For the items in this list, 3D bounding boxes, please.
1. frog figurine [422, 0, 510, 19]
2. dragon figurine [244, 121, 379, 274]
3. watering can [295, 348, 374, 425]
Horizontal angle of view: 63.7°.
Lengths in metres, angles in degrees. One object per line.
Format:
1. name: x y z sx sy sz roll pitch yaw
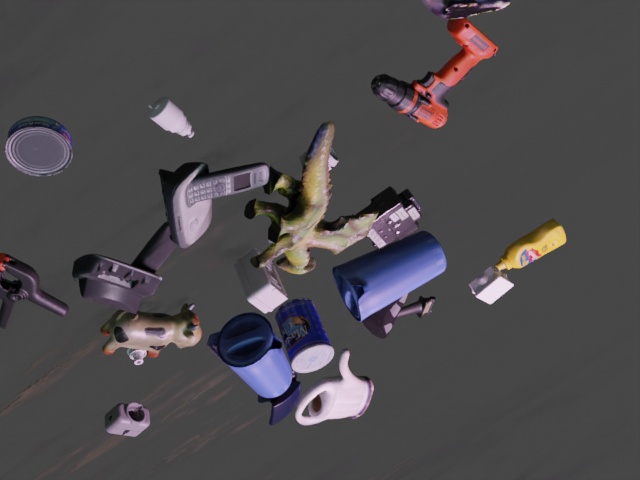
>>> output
1. frog figurine: 0.211 -0.417 0.762 0.137 0.123 0.158 -8 99 -8
2. dragon figurine: 0.003 -0.049 0.978 0.242 0.125 0.402 5 142 -36
3. watering can: 0.064 0.435 1.500 0.224 0.106 0.341 9 127 -35
